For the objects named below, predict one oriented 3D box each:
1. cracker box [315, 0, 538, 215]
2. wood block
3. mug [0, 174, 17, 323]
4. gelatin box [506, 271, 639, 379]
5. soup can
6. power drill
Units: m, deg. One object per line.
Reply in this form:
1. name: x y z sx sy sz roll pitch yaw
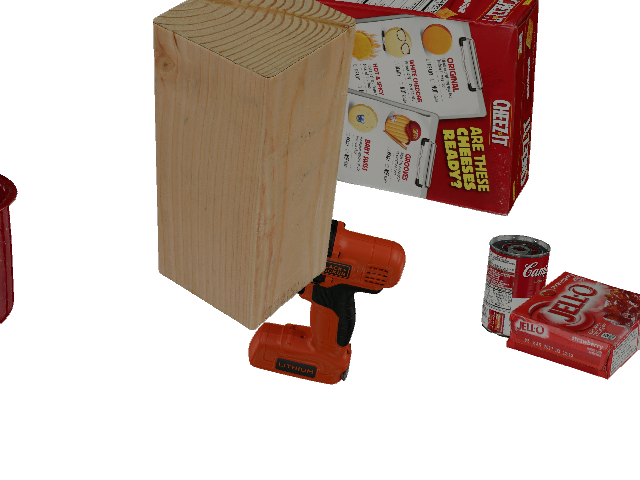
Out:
1. cracker box: 0.063 -0.123 0.866 0.214 0.164 0.072 12 38 23
2. wood block: -0.046 -0.055 0.700 0.091 0.206 0.090 30 47 24
3. mug: -0.235 0.013 0.635 0.093 0.081 0.117 17 28 27
4. gelatin box: 0.179 0.055 0.724 0.073 0.030 0.089 18 27 33
5. soup can: 0.221 0.052 1.212 0.068 0.102 0.068 3 19 -1
6. power drill: -0.023 0.055 1.056 0.184 0.188 0.057 14 43 1
